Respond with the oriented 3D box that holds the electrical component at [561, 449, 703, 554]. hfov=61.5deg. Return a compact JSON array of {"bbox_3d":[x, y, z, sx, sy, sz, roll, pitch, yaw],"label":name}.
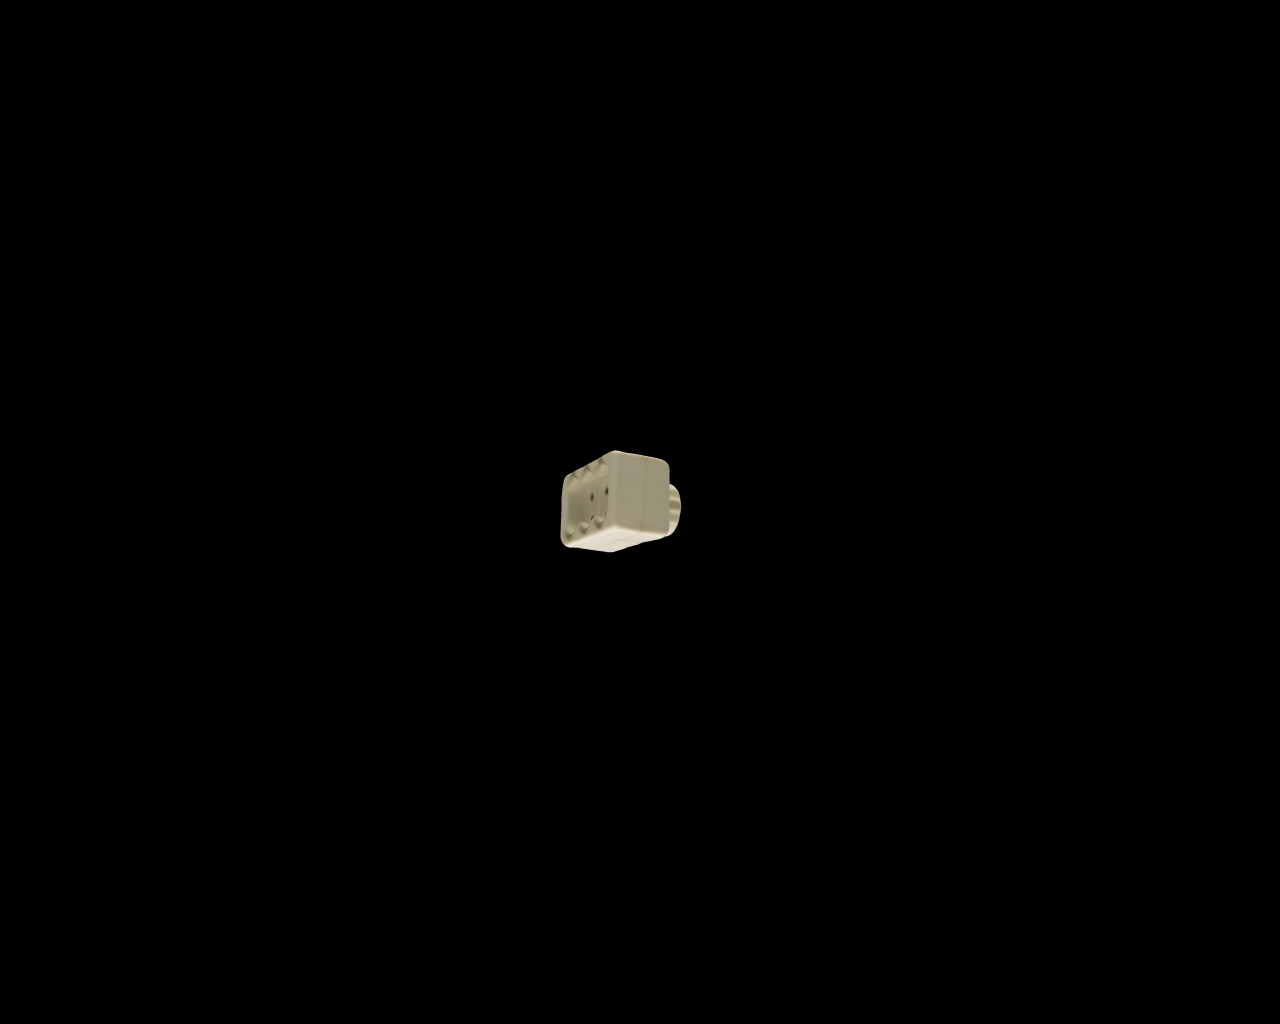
[{"bbox_3d":[0.001,-0.003,0.650,0.077,0.047,0.065,8,-16,-31],"label":"electrical component"}]
